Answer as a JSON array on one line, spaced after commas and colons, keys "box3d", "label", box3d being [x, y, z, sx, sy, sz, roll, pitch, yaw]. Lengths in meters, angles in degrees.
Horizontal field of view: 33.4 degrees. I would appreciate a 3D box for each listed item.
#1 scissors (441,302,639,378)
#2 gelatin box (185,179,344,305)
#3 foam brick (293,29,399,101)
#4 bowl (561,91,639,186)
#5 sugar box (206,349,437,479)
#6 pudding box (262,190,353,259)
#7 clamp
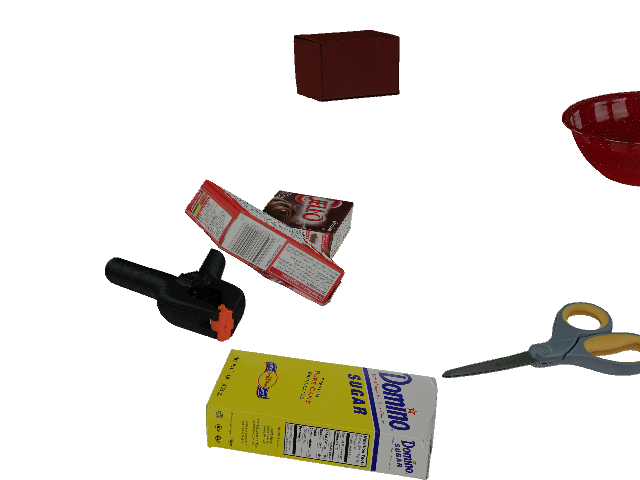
[{"box3d": [0.178, 0.081, 0.869, 0.201, 0.016, 0.096, 2, 31, -17], "label": "scissors"}, {"box3d": [-0.036, 0.002, 0.689, 0.089, 0.030, 0.073, 31, 4, -30], "label": "gelatin box"}, {"box3d": [0.023, -0.150, 0.915, 0.078, 0.051, 0.053, -9, 20, -24], "label": "foam brick"}, {"box3d": [0.303, -0.090, 0.974, 0.162, 0.055, 0.162, -4, 23, 2], "label": "bowl"}, {"box3d": [0.004, 0.136, 0.855, 0.176, 0.048, 0.093, 5, 25, 7], "label": "sugar box"}, {"box3d": [-0.018, -0.017, 1.187, 0.090, 0.039, 0.113, 9, 24, 10], "label": "pudding box"}, {"box3d": [-0.112, 0.045, 0.990, 0.120, 0.039, 0.172, -16, 29, -33], "label": "clamp"}]
